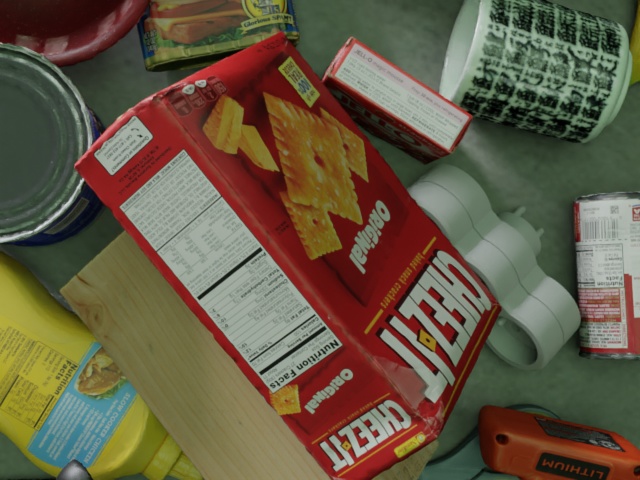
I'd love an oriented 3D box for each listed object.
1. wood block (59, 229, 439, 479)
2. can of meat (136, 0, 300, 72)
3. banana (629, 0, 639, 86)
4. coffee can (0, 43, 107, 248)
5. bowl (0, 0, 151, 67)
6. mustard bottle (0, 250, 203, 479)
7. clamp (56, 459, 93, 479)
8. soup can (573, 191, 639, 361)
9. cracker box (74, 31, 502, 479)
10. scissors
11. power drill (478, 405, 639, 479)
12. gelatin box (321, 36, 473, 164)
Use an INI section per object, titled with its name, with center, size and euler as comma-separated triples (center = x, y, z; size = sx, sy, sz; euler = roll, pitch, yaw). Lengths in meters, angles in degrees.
[wood block]
center = -0.038, 0.074, 0.615
size = 0.091, 0.090, 0.206
euler = -39, 88, 27
[can of meat]
center = -0.067, -0.153, 0.654
size = 0.102, 0.057, 0.084
euler = -11, 93, -6
[banana]
center = 0.208, -0.191, 0.692
size = 0.069, 0.037, 0.198
euler = -5, 89, -5
[coffee can]
center = -0.171, -0.047, 0.598
size = 0.102, 0.140, 0.103
euler = 0, 89, -6
[bowl]
center = -0.163, -0.181, 0.597
size = 0.162, 0.055, 0.162
euler = 3, 122, 4
[mustard bottle]
center = -0.150, 0.090, 0.639
size = 0.191, 0.058, 0.096
euler = 33, 95, -4
[clamp]
center = -0.128, 0.208, 0.613
size = 0.036, 0.164, 0.210
euler = 41, 98, 39
[soup can]
center = 0.195, 0.022, 0.671
size = 0.068, 0.068, 0.102
euler = -2, 89, -6
[cracker box]
center = -0.004, 0.001, 0.574
size = 0.072, 0.164, 0.213
euler = -38, 93, 29
[scissors]
center = 0.072, 0.135, 0.682
size = 0.201, 0.016, 0.096
euler = 18, 90, -6
[power drill]
center = 0.113, 0.201, 0.656
size = 0.184, 0.057, 0.188
euler = 12, 100, -6
[gelatin box]
center = 0.043, -0.083, 0.655
size = 0.089, 0.073, 0.030
euler = 32, 86, -5
